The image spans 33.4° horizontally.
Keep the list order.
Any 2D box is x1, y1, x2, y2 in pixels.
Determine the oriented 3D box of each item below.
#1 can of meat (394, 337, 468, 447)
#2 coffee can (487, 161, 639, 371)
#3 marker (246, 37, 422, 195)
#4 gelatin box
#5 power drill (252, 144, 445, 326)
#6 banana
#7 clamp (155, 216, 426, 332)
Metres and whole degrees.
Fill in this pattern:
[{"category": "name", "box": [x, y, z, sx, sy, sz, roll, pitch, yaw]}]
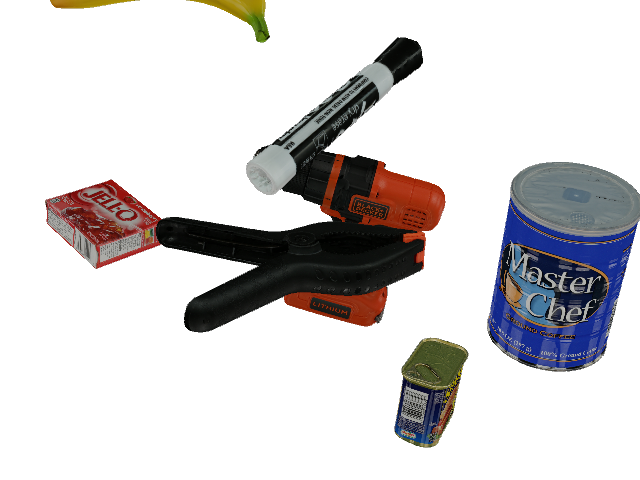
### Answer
[{"category": "can of meat", "box": [0.123, 0.171, 1.201, 0.057, 0.084, 0.102, 16, 26, 17]}, {"category": "coffee can", "box": [0.197, 0.021, 0.874, 0.103, 0.140, 0.103, 2, 34, -2]}, {"category": "marker", "box": [0.010, -0.063, 0.517, 0.121, 0.020, 0.020, -43, 25, -30]}, {"category": "gelatin box", "box": [-0.198, -0.018, 0.979, 0.073, 0.030, 0.089, -22, 44, -37]}, {"category": "power drill", "box": [0.014, -0.005, 1.045, 0.184, 0.057, 0.188, 17, -43, 3]}, {"category": "banana", "box": [-0.126, -0.209, 0.880, 0.198, 0.069, 0.037, 11, -41, 15]}, {"category": "clamp", "box": [-0.023, 0.011, 0.822, 0.209, 0.036, 0.165, -8, 27, -21]}]
